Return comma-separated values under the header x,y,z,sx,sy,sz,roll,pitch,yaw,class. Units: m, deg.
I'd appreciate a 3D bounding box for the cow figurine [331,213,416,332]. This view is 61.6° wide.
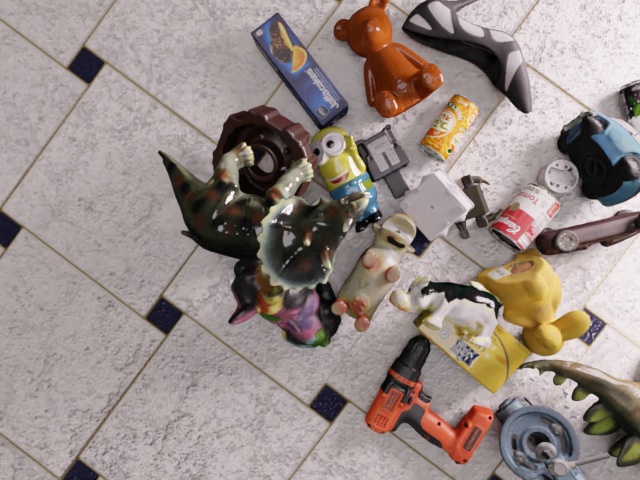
x,y,z,sx,sy,sz,roll,pitch,yaw,class
0.098,0.045,0.896,0.085,0.127,0.194,30,101,2,cow figurine

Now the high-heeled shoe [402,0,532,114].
x,y,z,sx,sy,sz,roll,pitch,yaw,class
0.247,-0.301,0.903,0.145,0.086,0.248,-25,86,6,high-heeled shoe

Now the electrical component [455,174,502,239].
x,y,z,sx,sy,sz,roll,pitch,yaw,class
0.261,-0.061,0.923,0.078,0.045,0.102,-27,87,31,electrical component

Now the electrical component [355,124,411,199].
x,y,z,sx,sy,sz,roll,pitch,yaw,class
0.115,-0.129,0.925,0.075,0.048,0.119,-25,88,3,electrical component

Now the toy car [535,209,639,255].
x,y,z,sx,sy,sz,roll,pitch,yaw,class
0.462,-0.012,0.892,0.202,0.089,0.053,-13,90,1,toy car

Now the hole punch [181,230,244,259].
x,y,z,sx,sy,sz,roll,pitch,yaw,class
-0.146,-0.018,0.906,0.142,0.116,0.092,18,83,1,hole punch

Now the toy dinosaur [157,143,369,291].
x,y,z,sx,sy,sz,roll,pitch,yaw,class
-0.115,-0.039,0.786,0.405,0.192,0.131,10,134,22,toy dinosaur

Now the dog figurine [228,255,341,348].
x,y,z,sx,sy,sz,roll,pitch,yaw,class
-0.057,0.105,0.844,0.108,0.219,0.191,-28,89,17,dog figurine

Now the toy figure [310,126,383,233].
x,y,z,sx,sy,sz,roll,pitch,yaw,class
0.042,-0.105,0.912,0.082,0.089,0.180,-31,98,-2,toy figure

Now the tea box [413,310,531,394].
x,y,z,sx,sy,sz,roll,pitch,yaw,class
0.254,0.164,0.911,0.169,0.068,0.098,39,92,1,tea box

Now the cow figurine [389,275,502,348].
x,y,z,sx,sy,sz,roll,pitch,yaw,class
0.198,0.097,0.846,0.167,0.068,0.098,24,85,1,cow figurine

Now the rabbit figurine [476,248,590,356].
x,y,z,sx,sy,sz,roll,pitch,yaw,class
0.361,0.118,0.880,0.122,0.162,0.173,-25,108,-10,rabbit figurine

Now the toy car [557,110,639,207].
x,y,z,sx,sy,sz,roll,pitch,yaw,class
0.482,-0.143,0.891,0.103,0.109,0.161,-25,78,-21,toy car

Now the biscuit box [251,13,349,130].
x,y,z,sx,sy,sz,roll,pitch,yaw,class
-0.032,-0.284,0.921,0.063,0.059,0.202,-38,89,2,biscuit box

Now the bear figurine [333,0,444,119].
x,y,z,sx,sy,sz,roll,pitch,yaw,class
0.106,-0.306,0.884,0.120,0.132,0.195,-27,96,9,bear figurine

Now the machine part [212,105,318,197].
x,y,z,sx,sy,sz,roll,pitch,yaw,class
-0.090,-0.131,0.886,0.180,0.056,0.179,12,120,21,machine part

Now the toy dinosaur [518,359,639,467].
x,y,z,sx,sy,sz,roll,pitch,yaw,class
0.553,0.292,0.886,0.472,0.105,0.198,33,95,6,toy dinosaur

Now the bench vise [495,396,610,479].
x,y,z,sx,sy,sz,roll,pitch,yaw,class
0.364,0.352,0.835,0.129,0.240,0.223,-28,74,6,bench vise
